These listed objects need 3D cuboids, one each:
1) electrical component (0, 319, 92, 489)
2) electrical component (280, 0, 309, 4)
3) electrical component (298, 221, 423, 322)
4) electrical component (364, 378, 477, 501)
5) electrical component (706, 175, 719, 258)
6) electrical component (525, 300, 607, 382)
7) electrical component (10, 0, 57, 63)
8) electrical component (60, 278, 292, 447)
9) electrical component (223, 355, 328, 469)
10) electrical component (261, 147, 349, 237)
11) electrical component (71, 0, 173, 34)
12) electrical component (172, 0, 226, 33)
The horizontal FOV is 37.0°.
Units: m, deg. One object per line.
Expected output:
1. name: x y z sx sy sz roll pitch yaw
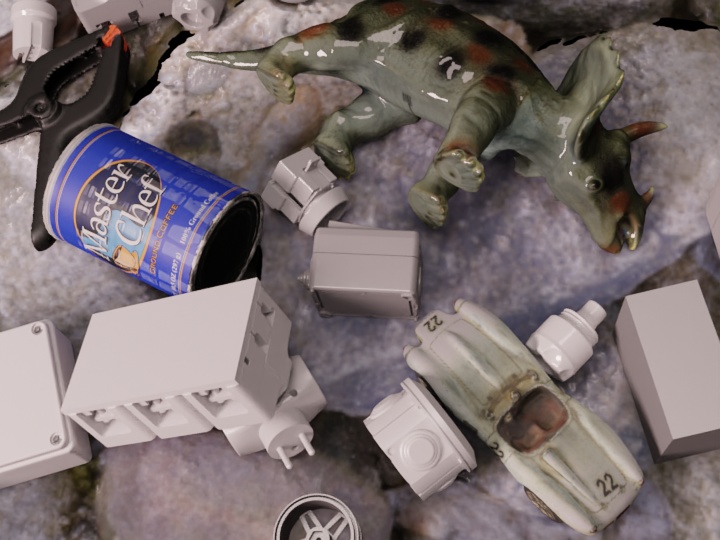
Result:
1. electrical component: -0.273 0.107 0.827 0.109 0.056 0.108 -17 68 0
2. electrical component: -0.059 -0.274 0.962 0.048 0.048 0.062 1 62 7
3. electrical component: 0.000 0.000 0.836 0.096 0.061 0.061 3 69 7
4. electrical component: 0.043 0.122 0.774 0.051 0.080 0.080 -38 69 -3
5. electrical component: 0.302 -0.052 0.803 0.062 0.096 0.061 -10 67 2
6. electrical component: 0.158 0.050 0.808 0.062 0.043 0.043 -43 70 -12
7. electrical component: -0.294 -0.213 0.967 0.040 0.040 0.046 -5 73 5
8. electrical component: -0.131 0.072 0.793 0.150 0.061 0.089 -12 47 24
9. electrical component: -0.060 0.113 0.801 0.077 0.044 0.079 -31 50 -6
10. electrical component: -0.042 -0.060 0.869 0.055 0.066 0.048 45 44 12
11. electrical component: -0.213 -0.253 0.964 0.089 0.055 0.050 -22 68 -3
12. electrical component: -0.140 -0.247 0.960 0.043 0.043 0.062 12 69 11
